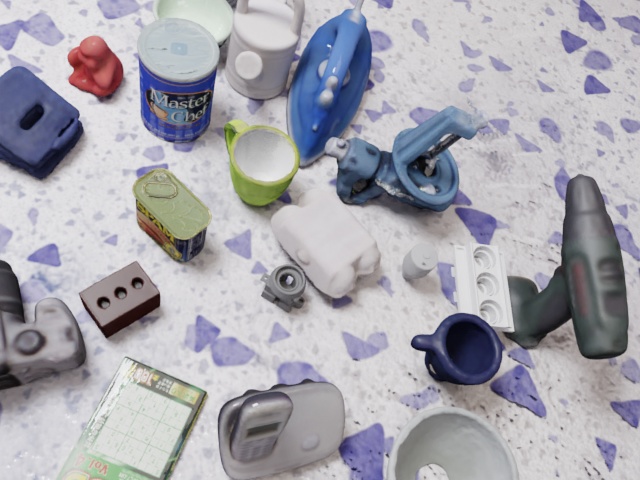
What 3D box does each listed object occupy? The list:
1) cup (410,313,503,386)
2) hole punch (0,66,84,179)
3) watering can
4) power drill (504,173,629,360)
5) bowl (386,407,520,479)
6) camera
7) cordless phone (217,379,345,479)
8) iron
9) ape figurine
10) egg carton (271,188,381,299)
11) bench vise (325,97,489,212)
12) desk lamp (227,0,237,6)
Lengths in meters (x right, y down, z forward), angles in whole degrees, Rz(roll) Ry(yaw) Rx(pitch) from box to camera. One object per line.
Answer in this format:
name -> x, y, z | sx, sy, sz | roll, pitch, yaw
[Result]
cup -> 0.162, 0.149, 0.744 | 0.118, 0.095, 0.091 | 9, 63, -12
hole punch -> -0.370, -0.152, 0.734 | 0.101, 0.091, 0.109 | 27, 61, -2
watering can -> -0.078, -0.298, 0.832 | 0.101, 0.194, 0.173 | 0, 65, -16
power drill -> 0.323, 0.056, 0.772 | 0.076, 0.208, 0.229 | 0, 65, -16
bowl -> 0.148, 0.289, 0.684 | 0.168, 0.074, 0.167 | 7, 63, -13
camera -> -0.343, 0.085, 0.622 | 0.143, 0.100, 0.136 | -12, 69, -21
cordless phone -> -0.032, 0.194, 0.613 | 0.148, 0.185, 0.094 | -10, 68, -20
iron -> 0.020, -0.245, 0.866 | 0.119, 0.141, 0.258 | 19, 61, -7
ape figurine -> -0.312, -0.248, 0.797 | 0.076, 0.092, 0.077 | -21, 72, -24
egg carton -> 0.007, 0.003, 0.784 | 0.107, 0.069, 0.150 | -37, 79, -28
bench vise -> 0.120, -0.109, 0.785 | 0.208, 0.219, 0.121 | -6, 67, -19
desk lamp -> -0.158, -0.449, 0.870 | 0.203, 0.213, 0.118 | 40, 61, 5
